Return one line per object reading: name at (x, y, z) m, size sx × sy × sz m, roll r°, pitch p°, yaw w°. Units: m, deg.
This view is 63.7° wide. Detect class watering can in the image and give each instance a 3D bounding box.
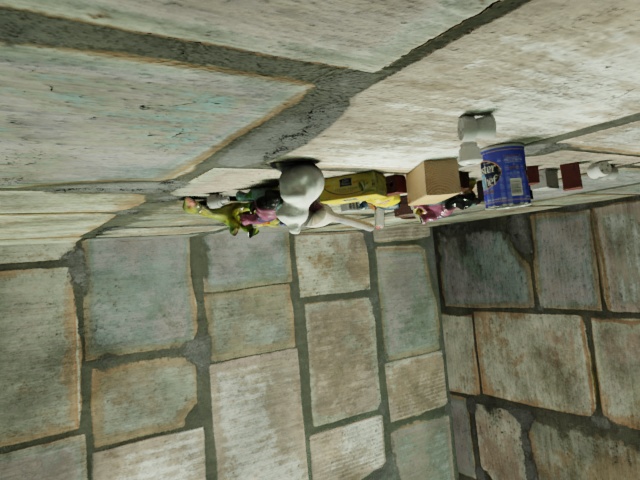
watering can at (0.005, -0.087, 1.719) m, size 0.348 × 0.104 × 0.224 m, roll 13°, pitch -178°, yaw 12°

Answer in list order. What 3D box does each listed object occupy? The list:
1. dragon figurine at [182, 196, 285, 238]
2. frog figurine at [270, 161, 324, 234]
dragon figurine at (-0.295, -0.091, 1.698) m, size 0.244 × 0.122 × 0.409 m, roll 17°, pitch -178°, yaw 24°
frog figurine at (-0.047, -0.096, 1.179) m, size 0.122 × 0.160 × 0.137 m, roll -7°, pitch 175°, yaw 8°
